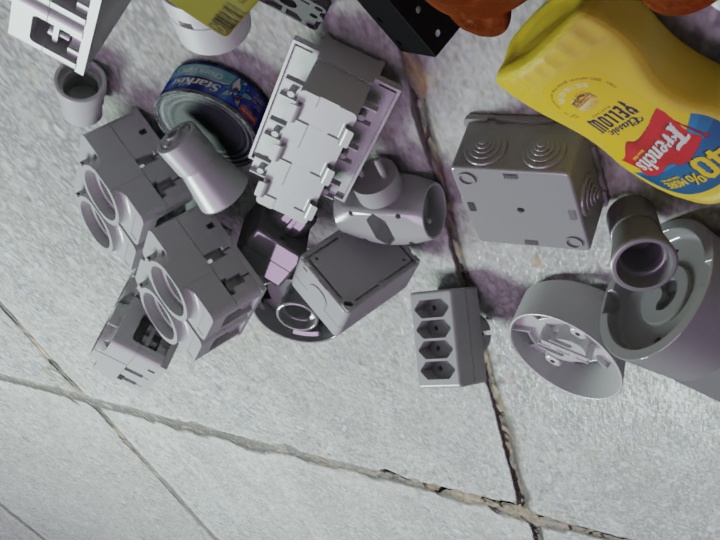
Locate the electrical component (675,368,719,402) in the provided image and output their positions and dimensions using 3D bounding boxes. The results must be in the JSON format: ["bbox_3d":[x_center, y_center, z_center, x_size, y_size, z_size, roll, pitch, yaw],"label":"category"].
[{"bbox_3d":[0.291,0.053,0.796,0.078,0.057,0.113,25,151,-5],"label":"electrical component"}]

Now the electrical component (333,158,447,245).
[{"bbox_3d":[0.017,-0.058,0.816,0.077,0.043,0.079,5,146,29],"label":"electrical component"}]

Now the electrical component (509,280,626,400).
[{"bbox_3d":[0.171,0.055,0.876,0.099,0.064,0.099,17,151,10],"label":"electrical component"}]

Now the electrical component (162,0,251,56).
[{"bbox_3d":[-0.099,-0.172,0.695,0.055,0.055,0.047,15,154,14],"label":"electrical component"}]

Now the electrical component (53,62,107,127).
[{"bbox_3d":[-0.221,-0.139,0.853,0.040,0.040,0.046,24,156,-2],"label":"electrical component"}]

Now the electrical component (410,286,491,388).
[{"bbox_3d":[0.089,0.057,0.939,0.047,0.083,0.076,-7,178,43],"label":"electrical component"}]

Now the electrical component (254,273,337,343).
[{"bbox_3d":[-0.052,0.021,1.002,0.099,0.064,0.099,8,139,7],"label":"electrical component"}]

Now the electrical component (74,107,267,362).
[{"bbox_3d":[-0.166,-0.025,0.893,0.186,0.060,0.105,53,152,9],"label":"electrical component"}]

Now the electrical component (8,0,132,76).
[{"bbox_3d":[-0.167,-0.203,0.653,0.062,0.089,0.150,28,151,-9],"label":"electrical component"}]

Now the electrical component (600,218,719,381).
[{"bbox_3d":[0.227,0.025,0.747,0.060,0.108,0.108,27,152,-20],"label":"electrical component"}]

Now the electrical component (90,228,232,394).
[{"bbox_3d":[-0.186,0.025,0.989,0.062,0.150,0.089,28,151,-13],"label":"electrical component"}]

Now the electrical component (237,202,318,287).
[{"bbox_3d":[-0.061,-0.039,0.889,0.047,0.065,0.076,33,121,-17],"label":"electrical component"}]

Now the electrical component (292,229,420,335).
[{"bbox_3d":[0.000,0.000,0.882,0.061,0.096,0.061,50,154,13],"label":"electrical component"}]

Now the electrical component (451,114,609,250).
[{"bbox_3d":[0.117,-0.059,0.739,0.100,0.048,0.099,6,147,27],"label":"electrical component"}]

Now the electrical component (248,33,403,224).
[{"bbox_3d":[-0.031,-0.093,0.746,0.079,0.063,0.121,25,140,-4],"label":"electrical component"}]

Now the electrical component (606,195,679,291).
[{"bbox_3d":[0.188,-0.022,0.731,0.044,0.065,0.044,2,125,3],"label":"electrical component"}]

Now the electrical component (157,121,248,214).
[{"bbox_3d":[-0.121,-0.079,0.808,0.044,0.044,0.065,-5,137,40],"label":"electrical component"}]

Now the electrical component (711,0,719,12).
[{"bbox_3d":[0.213,-0.155,0.511,0.079,0.043,0.077,20,151,5],"label":"electrical component"}]
